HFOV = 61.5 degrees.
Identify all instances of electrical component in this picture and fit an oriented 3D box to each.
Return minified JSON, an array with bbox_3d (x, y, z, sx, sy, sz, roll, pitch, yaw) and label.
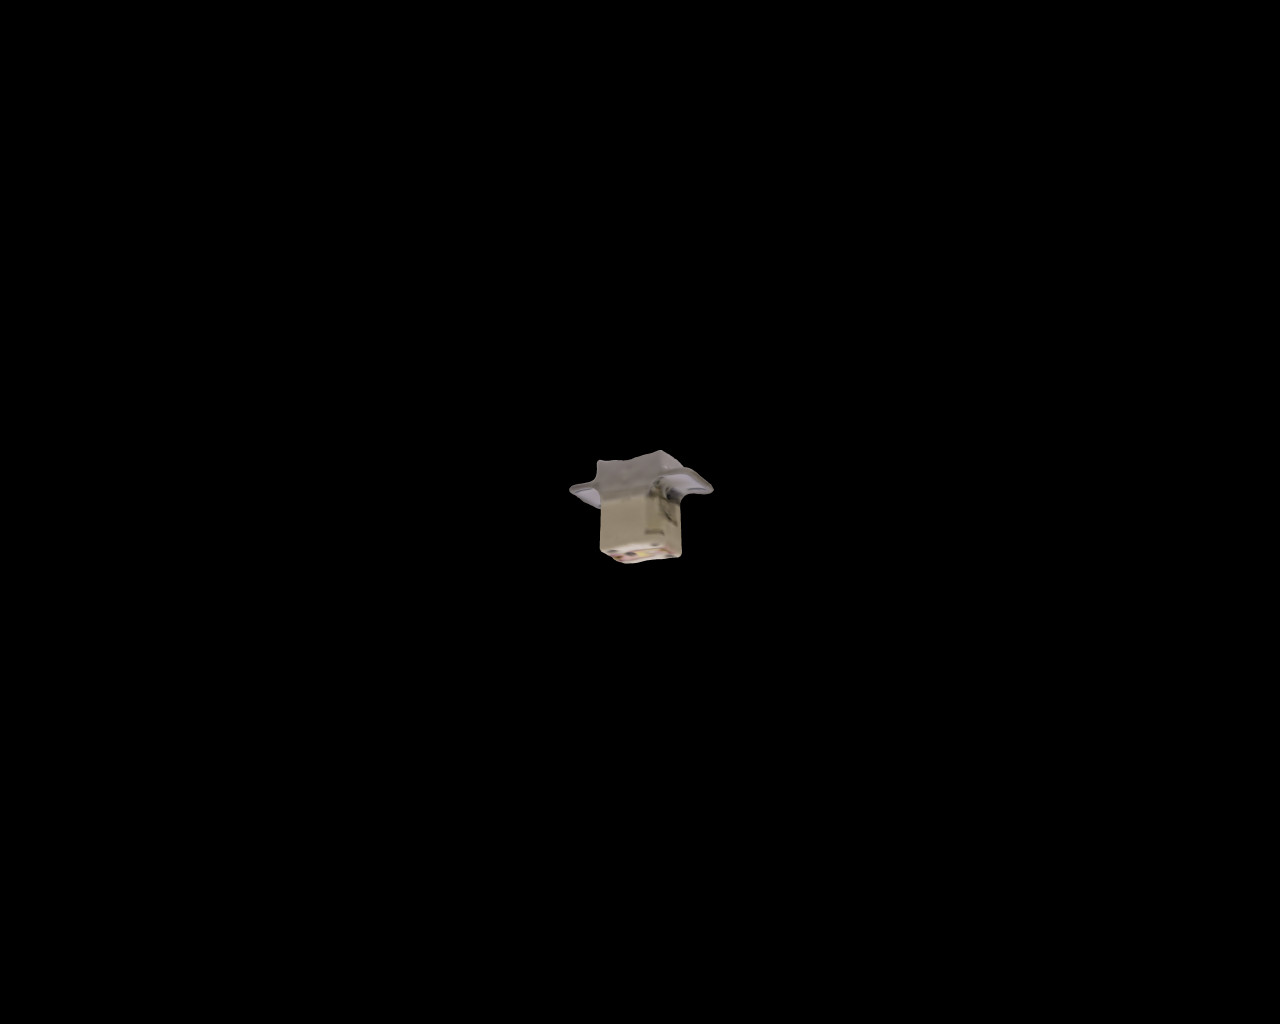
[{"bbox_3d":[0.001,-0.003,0.650,0.081,0.064,0.042,-8,-19,24],"label":"electrical component"}]
